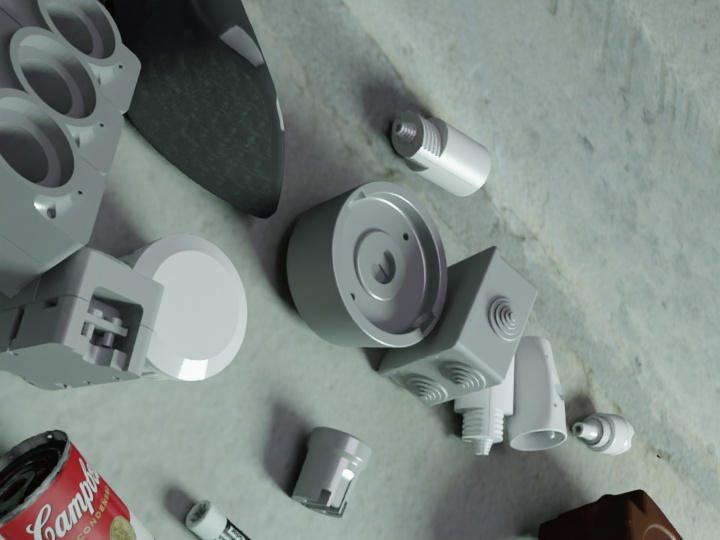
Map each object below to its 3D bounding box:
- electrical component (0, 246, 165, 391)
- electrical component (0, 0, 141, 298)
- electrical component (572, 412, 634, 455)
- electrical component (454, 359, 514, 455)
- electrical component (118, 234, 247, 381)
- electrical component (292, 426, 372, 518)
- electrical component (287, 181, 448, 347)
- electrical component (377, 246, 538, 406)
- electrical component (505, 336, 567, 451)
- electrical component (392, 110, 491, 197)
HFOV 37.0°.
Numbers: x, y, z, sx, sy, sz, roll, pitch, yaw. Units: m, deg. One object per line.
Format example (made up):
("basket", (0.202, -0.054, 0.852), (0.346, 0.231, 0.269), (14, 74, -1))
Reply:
("electrical component", (-0.145, 0.023, 0.533), (0.050, 0.089, 0.055), (30, 61, -38))
("electrical component", (-0.165, -0.077, 0.517), (0.089, 0.062, 0.150), (42, 32, -32))
("electrical component", (0.201, 0.136, 0.904), (0.061, 0.035, 0.035), (15, 71, -41))
("electrical component", (0.091, 0.095, 0.793), (0.043, 0.043, 0.081), (19, 68, -42))
("electrical component", (-0.107, 0.023, 0.599), (0.080, 0.051, 0.080), (12, 73, -44))
("electrical component", (-0.019, 0.128, 0.677), (0.040, 0.040, 0.046), (39, 62, -34))
("electrical component", (0.000, 0.000, 0.707), (0.108, 0.060, 0.108), (12, 73, -44))
("electrical component", (0.069, 0.042, 0.744), (0.048, 0.100, 0.099), (39, 55, -18))
("electrical component", (0.136, 0.102, 0.834), (0.079, 0.043, 0.077), (51, 29, -55))
("electrical component", (0.055, -0.089, 0.796), (0.081, 0.043, 0.043), (25, 65, -40))
